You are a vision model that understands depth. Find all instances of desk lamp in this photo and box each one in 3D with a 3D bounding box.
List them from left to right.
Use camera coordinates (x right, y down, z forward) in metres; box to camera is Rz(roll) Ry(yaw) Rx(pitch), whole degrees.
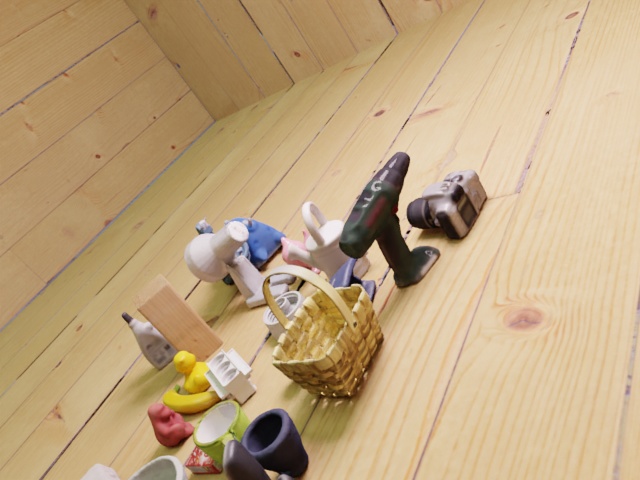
[{"bbox_3d":[-0.199,0.056,1.396,0.202,0.214,0.118,-19,30,34],"label":"desk lamp"}]

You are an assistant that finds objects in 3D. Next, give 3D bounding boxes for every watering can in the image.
[{"bbox_3d":[0.011,0.006,1.236,0.173,0.194,0.100,-35,25,2],"label":"watering can"}]

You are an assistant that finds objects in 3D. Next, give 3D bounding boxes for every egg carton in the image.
[{"bbox_3d":[-0.420,0.493,1.082,0.107,0.069,0.149,-47,27,-23],"label":"egg carton"}]

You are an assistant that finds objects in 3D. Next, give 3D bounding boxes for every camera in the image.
[{"bbox_3d":[0.251,-0.079,1.187,0.136,0.101,0.143,-7,37,47],"label":"camera"}]

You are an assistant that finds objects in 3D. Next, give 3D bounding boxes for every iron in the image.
[{"bbox_3d":[-0.211,-0.010,1.620,0.119,0.142,0.257,-48,27,-24],"label":"iron"}]

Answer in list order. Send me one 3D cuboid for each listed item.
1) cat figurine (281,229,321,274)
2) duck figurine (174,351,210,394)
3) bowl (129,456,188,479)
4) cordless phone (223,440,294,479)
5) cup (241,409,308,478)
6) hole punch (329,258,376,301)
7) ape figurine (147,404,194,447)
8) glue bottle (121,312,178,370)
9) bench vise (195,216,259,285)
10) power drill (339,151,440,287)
[{"bbox_3d":[-0.044,0.027,1.363,0.067,0.118,0.128,-17,31,36],"label":"cat figurine"},{"bbox_3d":[-0.284,0.283,1.259,0.077,0.086,0.104,-42,25,-12],"label":"duck figurine"},{"bbox_3d":[-0.276,0.455,0.956,0.167,0.075,0.167,-29,25,16],"label":"bowl"},{"bbox_3d":[-0.077,0.357,0.735,0.094,0.185,0.147,-31,25,11],"label":"cordless phone"},{"bbox_3d":[-0.070,0.333,0.880,0.118,0.095,0.091,-44,26,-17],"label":"cup"},{"bbox_3d":[0.045,0.100,1.148,0.101,0.091,0.109,-21,29,30],"label":"hole punch"},{"bbox_3d":[-0.305,0.361,1.140,0.076,0.092,0.077,-34,25,6],"label":"ape figurine"},{"bbox_3d":[-0.427,0.240,1.417,0.078,0.173,0.037,-40,25,-9],"label":"glue bottle"},{"bbox_3d":[-0.277,0.037,1.526,0.206,0.220,0.122,-10,35,44],"label":"bench vise"},{"bbox_3d":[0.142,-0.026,1.103,0.230,0.209,0.075,-48,27,-24],"label":"power drill"}]
